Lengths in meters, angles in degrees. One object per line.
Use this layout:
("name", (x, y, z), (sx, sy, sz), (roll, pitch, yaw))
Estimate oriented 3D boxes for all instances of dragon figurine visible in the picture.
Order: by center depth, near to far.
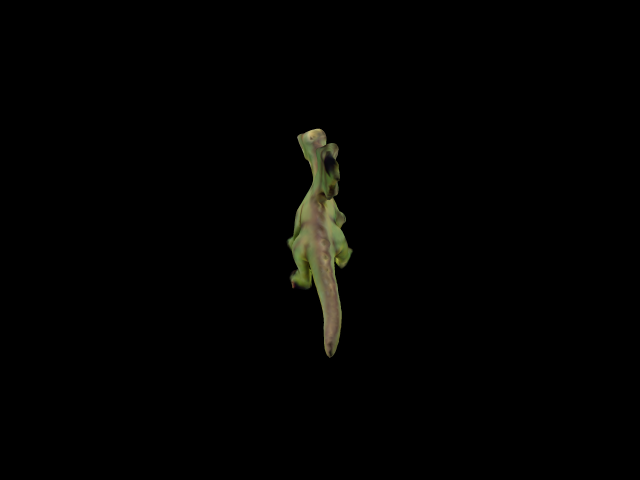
("dragon figurine", (0.003, -0.043, 0.850), (0.122, 0.237, 0.420), (-5, 42, -6))
